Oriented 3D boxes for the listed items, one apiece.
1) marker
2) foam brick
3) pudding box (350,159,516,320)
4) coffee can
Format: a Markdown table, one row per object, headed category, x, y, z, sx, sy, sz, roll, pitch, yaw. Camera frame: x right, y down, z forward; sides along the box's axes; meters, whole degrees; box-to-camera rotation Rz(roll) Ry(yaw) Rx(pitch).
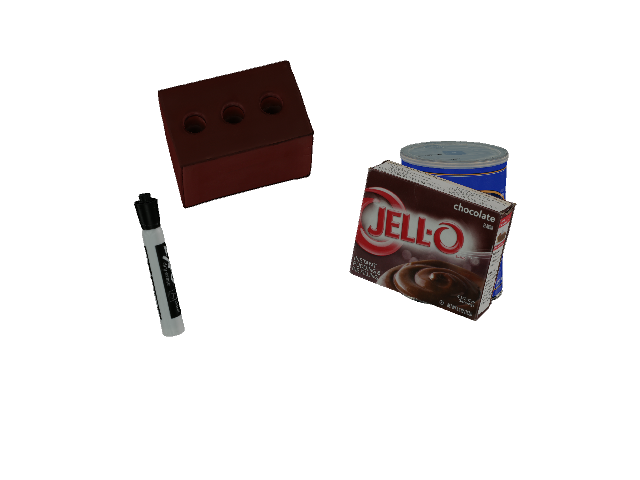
| category | x | y | z | sx | sy | sz | roll | pitch | yaw |
| --- | --- | --- | --- | --- | --- | --- | --- | --- | --- |
| marker | -0.132 | 0.020 | 0.876 | 0.020 | 0.121 | 0.020 | -9 | 16 | 2 |
| foam brick | -0.048 | -0.060 | 0.606 | 0.078 | 0.053 | 0.051 | -16 | -22 | -8 |
| pudding box | 0.084 | -0.002 | 0.814 | 0.114 | 0.090 | 0.039 | 20 | 26 | 22 |
| coffee can | 0.128 | -0.019 | 1.035 | 0.103 | 0.140 | 0.103 | 0 | 16 | 0 |
